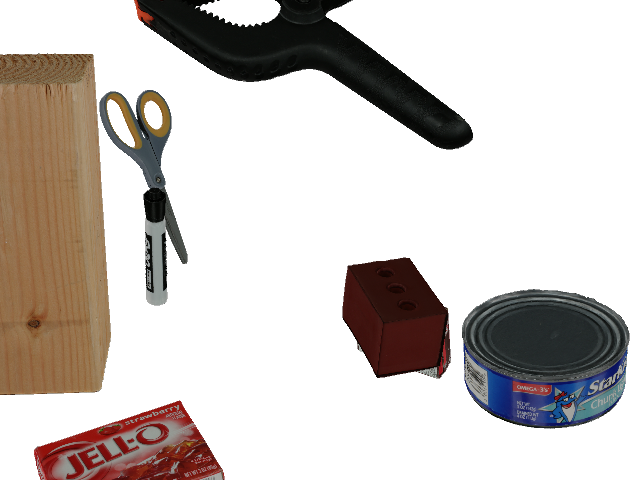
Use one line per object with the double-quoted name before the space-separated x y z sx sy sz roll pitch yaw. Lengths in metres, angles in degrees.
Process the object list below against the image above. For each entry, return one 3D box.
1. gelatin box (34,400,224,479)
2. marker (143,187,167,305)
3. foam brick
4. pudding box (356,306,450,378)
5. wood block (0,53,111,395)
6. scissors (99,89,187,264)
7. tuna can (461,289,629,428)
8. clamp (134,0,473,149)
"gelatin box" -0.105 0.129 0.586 0.089 0.030 0.073 -15 29 -20
"marker" -0.141 0.006 0.913 0.020 0.121 0.020 4 39 -3
"foam brick" 0.054 0.056 0.792 0.053 0.051 0.078 -8 34 -17
"pudding box" 0.094 0.104 1.241 0.114 0.090 0.039 16 46 25
"wood block" -0.191 -0.011 0.696 0.090 0.206 0.090 -1 21 -6
"scissors" -0.174 -0.082 1.186 0.016 0.201 0.096 -16 20 46
"tuna can" 0.118 0.062 0.565 0.086 0.034 0.086 -4 27 2
"clamp" -0.005 -0.126 0.628 0.210 0.164 0.036 -2 -24 -2
